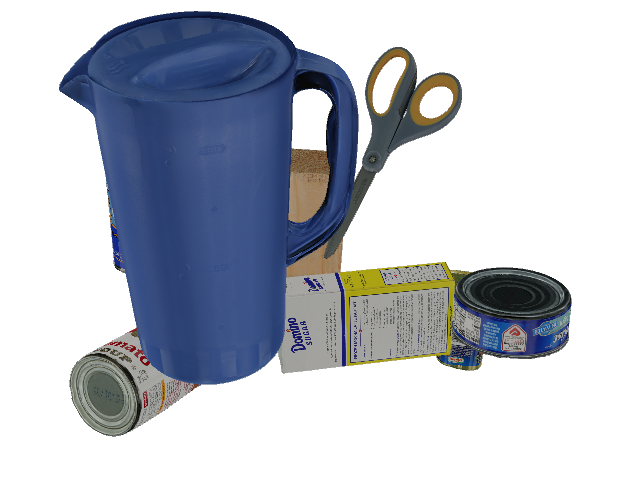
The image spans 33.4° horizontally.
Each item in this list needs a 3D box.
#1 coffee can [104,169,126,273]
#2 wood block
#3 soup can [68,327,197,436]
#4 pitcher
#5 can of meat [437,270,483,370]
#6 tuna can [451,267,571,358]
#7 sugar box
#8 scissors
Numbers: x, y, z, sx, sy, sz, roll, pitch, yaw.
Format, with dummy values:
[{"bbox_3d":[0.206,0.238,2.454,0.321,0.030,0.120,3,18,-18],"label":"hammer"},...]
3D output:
[{"bbox_3d":[-0.156,-0.048,1.032,0.103,0.140,0.103,-2,19,0],"label":"coffee can"},{"bbox_3d":[-0.015,-0.008,1.399,0.090,0.206,0.091,4,24,0],"label":"wood block"},{"bbox_3d":[-0.140,0.103,0.839,0.069,0.068,0.102,0,15,29],"label":"soup can"},{"bbox_3d":[-0.070,-0.023,0.728,0.149,0.243,0.144,26,43,32],"label":"pitcher"},{"bbox_3d":[0.165,0.092,1.243,0.057,0.084,0.102,7,20,2],"label":"can of meat"},{"bbox_3d":[0.139,0.051,0.779,0.086,0.034,0.086,0,23,0],"label":"tuna can"},{"bbox_3d":[0.044,0.077,1.072,0.176,0.093,0.048,-4,28,-5],"label":"sugar box"},{"bbox_3d":[0.067,-0.075,0.943,0.096,0.202,0.016,8,-12,15],"label":"scissors"}]
